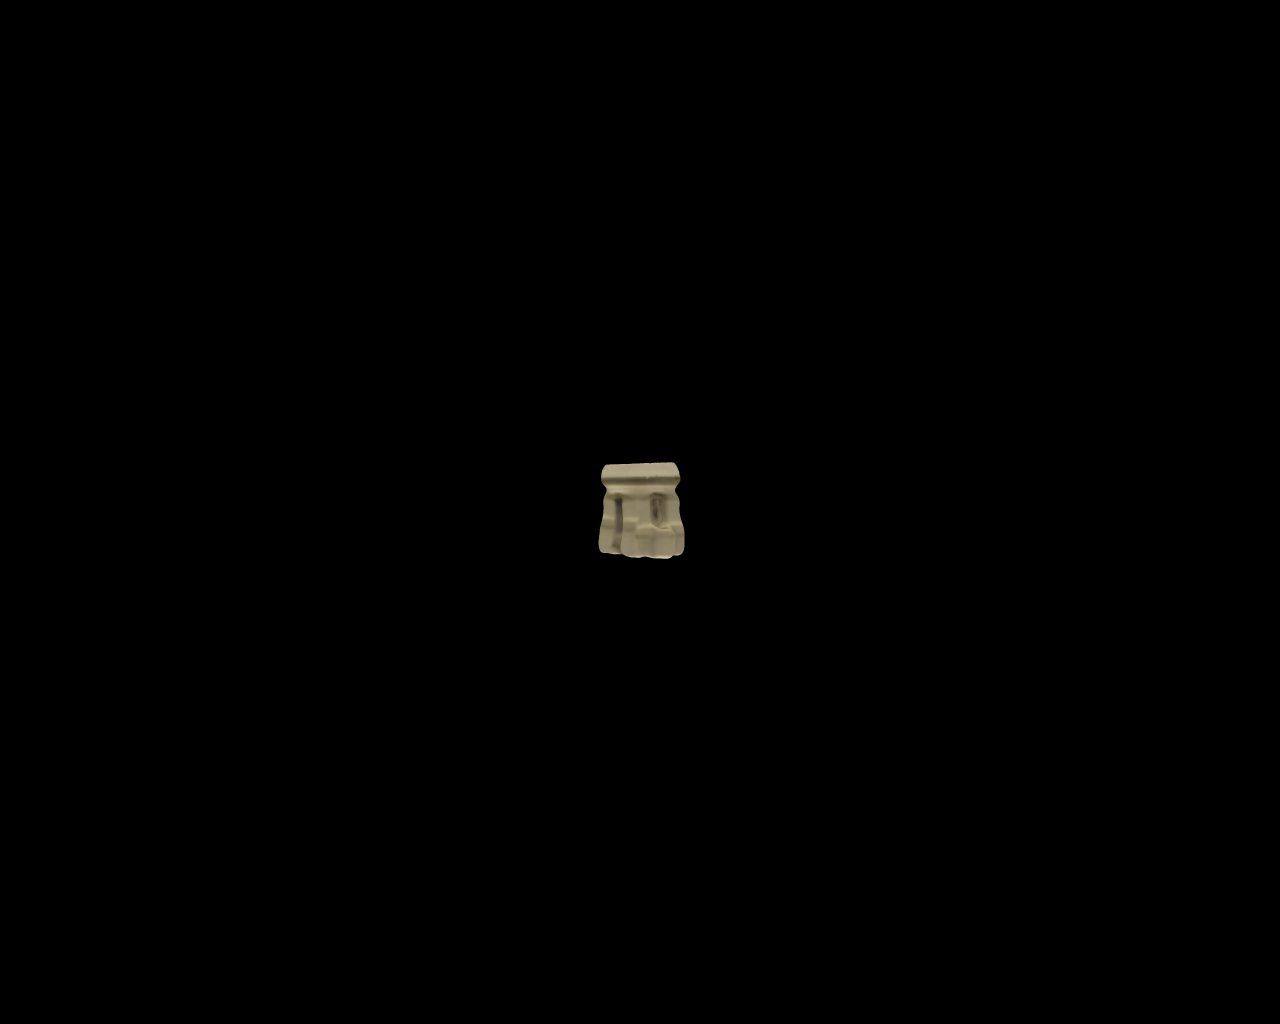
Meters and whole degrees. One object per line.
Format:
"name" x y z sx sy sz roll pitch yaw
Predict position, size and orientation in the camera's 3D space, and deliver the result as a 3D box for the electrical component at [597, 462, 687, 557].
"electrical component" 0.001 -0.003 0.650 0.048 0.055 0.066 -2 3 -36
